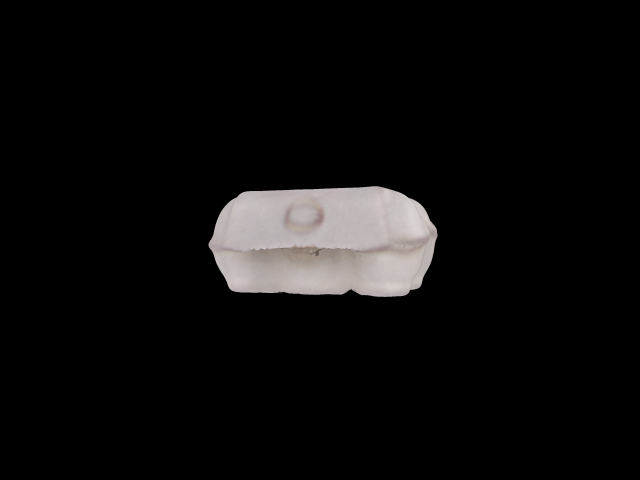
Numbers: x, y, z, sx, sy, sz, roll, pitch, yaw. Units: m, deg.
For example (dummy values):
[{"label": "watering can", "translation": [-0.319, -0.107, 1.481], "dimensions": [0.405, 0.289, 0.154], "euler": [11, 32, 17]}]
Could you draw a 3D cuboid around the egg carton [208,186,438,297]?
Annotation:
[{"label": "egg carton", "translation": [0.004, 0.001, 0.400], "dimensions": [0.150, 0.069, 0.107], "euler": [0, 0, 17]}]
